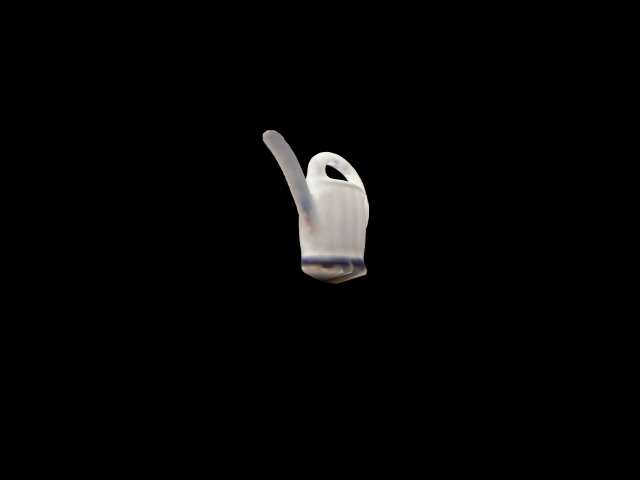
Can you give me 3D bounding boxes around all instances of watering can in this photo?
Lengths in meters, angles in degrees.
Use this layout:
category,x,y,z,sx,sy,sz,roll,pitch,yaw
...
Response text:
category,x,y,z,sx,sy,sz,roll,pitch,yaw
watering can,0.003,-0.043,0.850,0.104,0.226,0.346,-5,-10,28
